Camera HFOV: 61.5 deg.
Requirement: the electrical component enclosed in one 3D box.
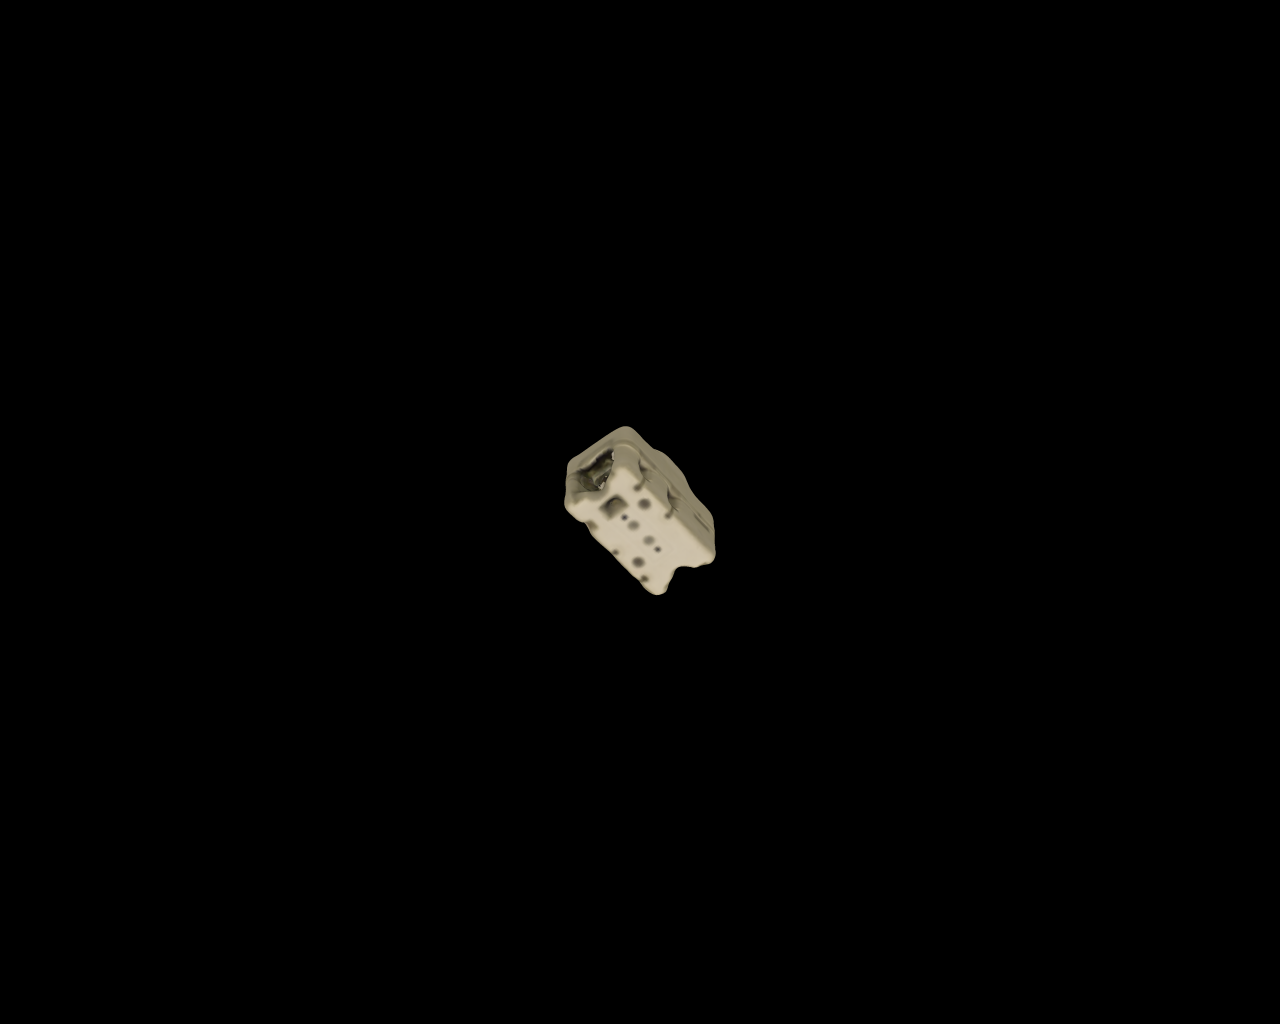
[{"bbox_3d":[0.001,-0.003,0.650,0.050,0.089,0.056,-33,28,20],"label":"electrical component"}]
